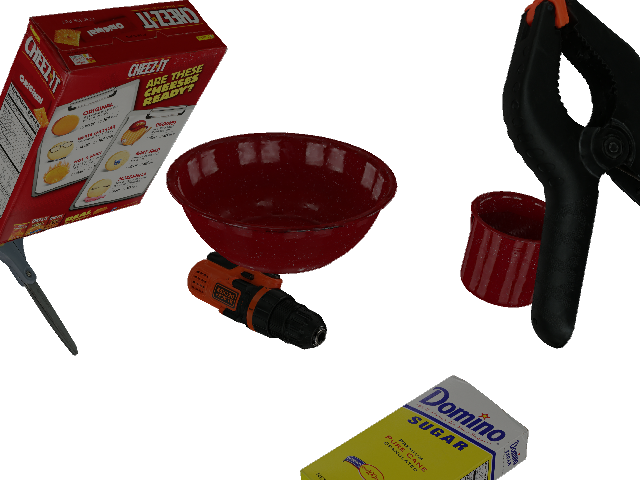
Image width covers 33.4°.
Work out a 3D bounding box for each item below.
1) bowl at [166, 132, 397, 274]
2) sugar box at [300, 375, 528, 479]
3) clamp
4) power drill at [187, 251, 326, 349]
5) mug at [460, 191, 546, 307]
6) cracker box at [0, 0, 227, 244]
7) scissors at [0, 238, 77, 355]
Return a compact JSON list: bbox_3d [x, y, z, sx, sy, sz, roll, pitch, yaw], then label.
[{"bbox_3d":[-0.028,-0.022,0.757,0.162,0.055,0.162,2,28,-1],"label":"bowl"},{"bbox_3d":[0.080,0.187,0.894,0.176,0.048,0.093,-29,44,-27],"label":"sugar box"},{"bbox_3d":[0.129,-0.034,0.526,0.120,0.171,0.039,-29,2,-22],"label":"clamp"},{"bbox_3d":[-0.049,0.005,1.127,0.185,0.188,0.057,23,8,33],"label":"power drill"},{"bbox_3d":[0.176,0.004,1.032,0.093,0.081,0.117,-6,35,-24],"label":"mug"},{"bbox_3d":[-0.198,-0.103,0.920,0.163,0.072,0.214,-20,-25,-45],"label":"cracker box"},{"bbox_3d":[-0.302,0.020,1.102,0.016,0.201,0.096,-26,26,25],"label":"scissors"}]
